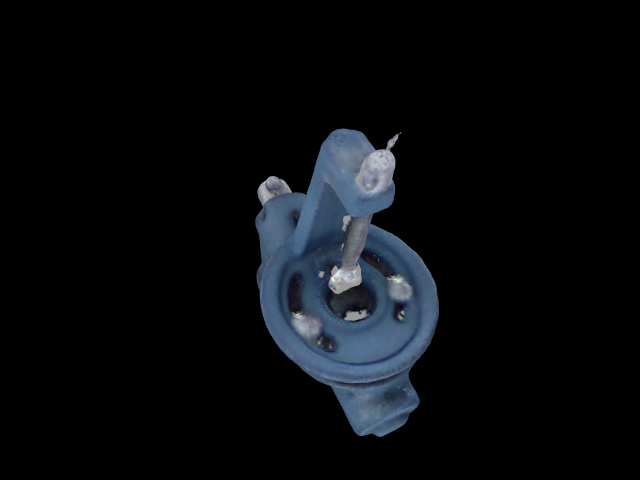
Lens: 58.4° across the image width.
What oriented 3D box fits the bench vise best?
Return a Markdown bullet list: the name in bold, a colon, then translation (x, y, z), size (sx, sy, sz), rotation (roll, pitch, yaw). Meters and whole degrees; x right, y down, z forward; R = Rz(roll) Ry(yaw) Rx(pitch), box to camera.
- **bench vise**: translation (-0.005, 0.007, 0.394), size (0.122, 0.220, 0.206), rotation (-34, 52, -31)
